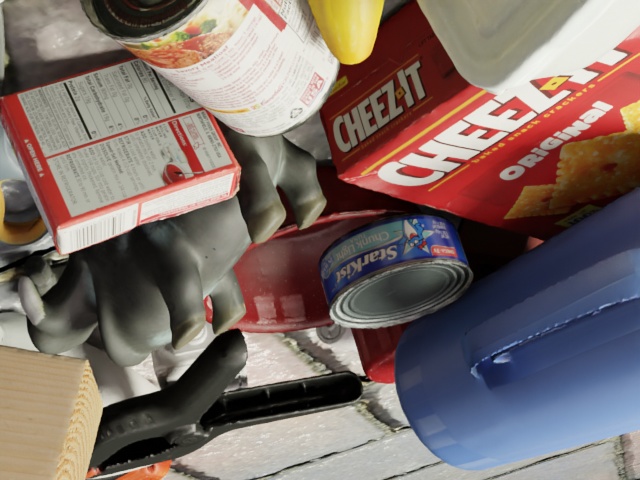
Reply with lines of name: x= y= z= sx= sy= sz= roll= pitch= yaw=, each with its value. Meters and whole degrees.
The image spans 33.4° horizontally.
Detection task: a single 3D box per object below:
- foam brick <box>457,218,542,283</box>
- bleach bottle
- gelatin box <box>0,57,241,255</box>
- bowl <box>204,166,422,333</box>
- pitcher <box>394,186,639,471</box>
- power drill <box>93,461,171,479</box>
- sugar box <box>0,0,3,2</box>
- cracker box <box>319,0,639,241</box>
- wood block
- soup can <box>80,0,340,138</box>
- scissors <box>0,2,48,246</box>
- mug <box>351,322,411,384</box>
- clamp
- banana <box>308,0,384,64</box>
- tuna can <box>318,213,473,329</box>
foam brick: x=0.126 y=0.018 z=0.730 sx=0.053 sy=0.051 sz=0.078 roll=6 pitch=139 yaw=30
bleach bottle: x=-0.186 y=0.108 z=0.772 sx=0.102 sy=0.068 sz=0.250 roll=-17 pitch=152 yaw=3
gelatin box: x=-0.091 y=-0.042 z=0.487 sx=0.089 sy=0.073 sz=0.030 roll=-21 pitch=158 yaw=-20
bowl: x=-0.004 y=0.001 z=0.663 sx=0.162 sy=0.055 sz=0.162 roll=-13 pitch=154 yaw=-6
pitcher: x=0.151 y=0.053 z=0.615 sx=0.149 sy=0.144 sz=0.243 roll=42 pitch=134 yaw=-16
power drill: x=-0.255 y=0.221 z=0.970 sx=0.185 sy=0.057 sz=0.187 roll=-31 pitch=154 yaw=21
sugar box: x=-0.095 y=-0.137 z=0.343 sx=0.176 sy=0.048 sz=0.093 roll=-22 pitch=154 yaw=21
cracker box: x=0.129 y=-0.074 z=0.568 sx=0.213 sy=0.072 sz=0.164 roll=12 pitch=144 yaw=-44
wood block: x=-0.241 y=0.108 z=0.619 sx=0.206 sy=0.091 sz=0.090 roll=9 pitch=153 yaw=0
soup can: x=-0.041 y=-0.091 z=0.440 sx=0.069 sy=0.068 sz=0.102 roll=-24 pitch=154 yaw=18
scissors: x=-0.178 y=-0.049 z=0.508 sx=0.096 sy=0.016 sz=0.202 roll=-10 pitch=151 yaw=-6
mug: x=0.063 y=0.058 z=0.788 sx=0.093 sy=0.081 sz=0.117 roll=-16 pitch=155 yaw=0
clamp: x=-0.092 y=0.115 z=0.721 sx=0.210 sy=0.036 sz=0.164 roll=-21 pitch=153 yaw=16
banana: x=0.023 y=-0.143 z=0.373 sx=0.037 sy=0.070 sz=0.198 roll=-25 pitch=163 yaw=-30
tuna can: x=0.043 y=0.019 z=0.618 sx=0.086 sy=0.034 sz=0.086 roll=-12 pitch=155 yaw=-6
